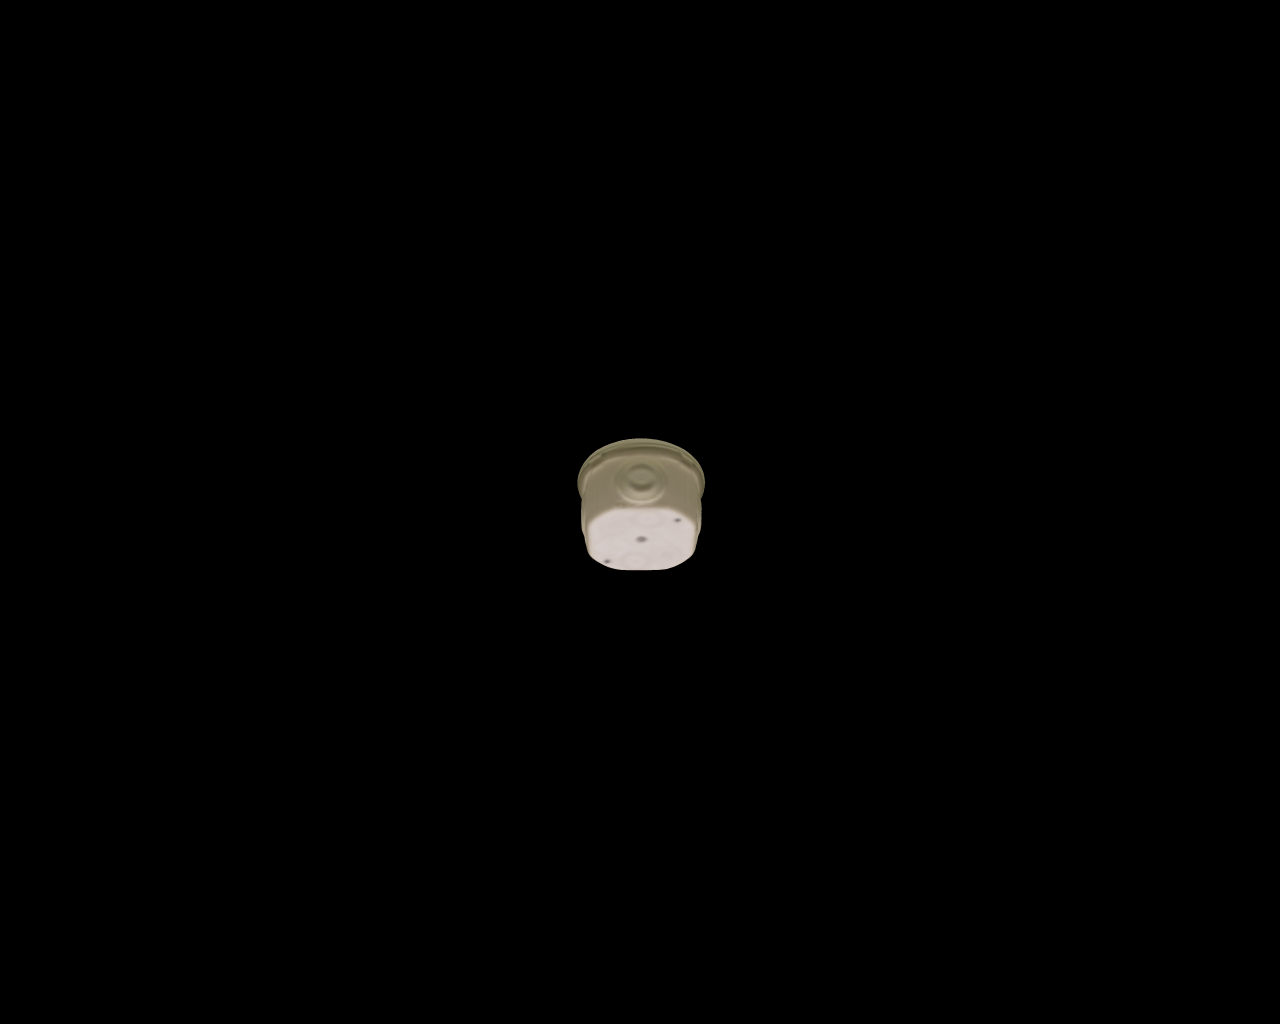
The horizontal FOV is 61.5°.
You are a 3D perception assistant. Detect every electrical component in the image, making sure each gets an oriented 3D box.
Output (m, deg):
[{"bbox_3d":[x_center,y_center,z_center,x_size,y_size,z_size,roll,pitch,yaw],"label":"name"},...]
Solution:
[{"bbox_3d":[0.001,-0.003,0.650,0.080,0.051,0.080,0,-37,0],"label":"electrical component"}]
